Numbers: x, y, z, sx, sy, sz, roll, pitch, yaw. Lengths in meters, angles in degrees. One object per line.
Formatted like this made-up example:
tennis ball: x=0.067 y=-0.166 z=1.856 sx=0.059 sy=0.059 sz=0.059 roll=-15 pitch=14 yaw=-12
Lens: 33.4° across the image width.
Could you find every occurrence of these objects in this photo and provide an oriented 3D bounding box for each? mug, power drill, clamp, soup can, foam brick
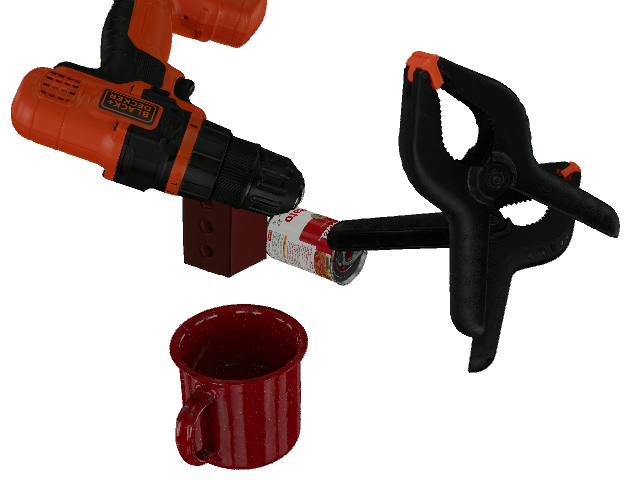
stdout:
mug: x=-0.060 y=0.108 z=0.726 sx=0.093 sy=0.081 sz=0.117 roll=13 pitch=33 yaw=22
power drill: x=-0.087 y=-0.107 z=0.699 sx=0.184 sy=0.187 sz=0.057 roll=20 pitch=-44 yaw=-10
clamp: x=0.133 y=0.005 z=0.821 sx=0.209 sy=0.165 sz=0.036 roll=-26 pitch=-34 yaw=-22
soup can: x=-0.006 y=0.004 z=1.217 sx=0.102 sy=0.068 sz=0.068 roll=20 pitch=11 yaw=34
foam brick: x=-0.080 y=-0.018 z=0.897 sx=0.053 sy=0.078 sz=0.051 roll=16 pitch=26 yaw=33
clamp: x=0.091 y=-0.028 z=0.625 sx=0.120 sy=0.171 sz=0.039 roll=-45 pitch=19 yaw=-9
